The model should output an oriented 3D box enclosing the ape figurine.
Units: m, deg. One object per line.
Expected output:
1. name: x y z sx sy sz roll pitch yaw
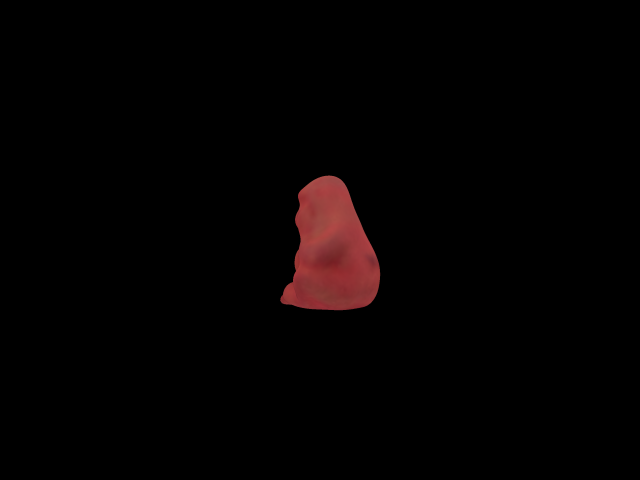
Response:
1. ape figurine: 0.004 0.001 0.400 0.076 0.092 0.078 0 0 17
